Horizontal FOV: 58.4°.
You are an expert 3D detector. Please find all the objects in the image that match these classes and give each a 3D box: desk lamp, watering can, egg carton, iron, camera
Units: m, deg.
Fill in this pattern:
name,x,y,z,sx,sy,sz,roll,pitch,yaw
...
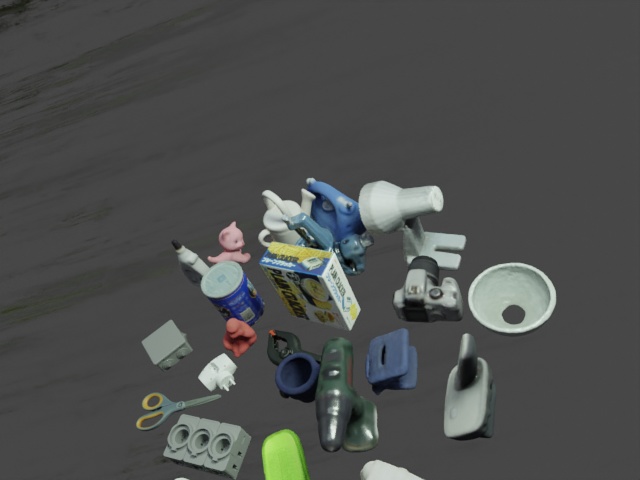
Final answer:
name,x,y,z,sx,sy,sz,roll,pitch,yaw
desk lamp,0.207,-0.041,1.281,0.202,0.214,0.118,4,53,26
watering can,-0.085,-0.057,1.429,0.100,0.194,0.173,13,57,31
egg carton,0.129,0.448,0.985,0.149,0.070,0.107,12,56,30
iron,0.026,-0.094,1.452,0.119,0.142,0.257,-40,48,-14
camera,0.233,0.097,1.229,0.142,0.101,0.137,-2,50,21

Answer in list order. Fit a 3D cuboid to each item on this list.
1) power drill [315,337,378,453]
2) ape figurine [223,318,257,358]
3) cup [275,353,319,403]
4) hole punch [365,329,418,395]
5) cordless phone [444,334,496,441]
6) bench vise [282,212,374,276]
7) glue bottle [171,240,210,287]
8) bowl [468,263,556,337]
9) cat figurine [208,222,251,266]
name,x,y,z,sx,sy,sz,roll,pitch,yaw
power drill,0.047,0.306,1.047,0.075,0.209,0.229,-12,47,13
ape figurine,-0.188,0.213,1.306,0.077,0.092,0.076,-8,48,16
cup,-0.022,0.288,1.170,0.117,0.095,0.091,-14,47,10
hole punch,0.139,0.242,1.146,0.101,0.091,0.108,-7,49,17
cordless phone,0.257,0.262,1.015,0.094,0.185,0.147,-4,50,20
bench vise,0.009,-0.003,1.325,0.207,0.220,0.121,-25,46,1
glue bottle,-0.327,0.056,1.444,0.078,0.173,0.037,6,54,27
bowl,0.386,0.132,1.152,0.167,0.075,0.167,-11,48,13
cat figurine,-0.239,0.021,1.478,0.067,0.118,0.128,26,64,37
